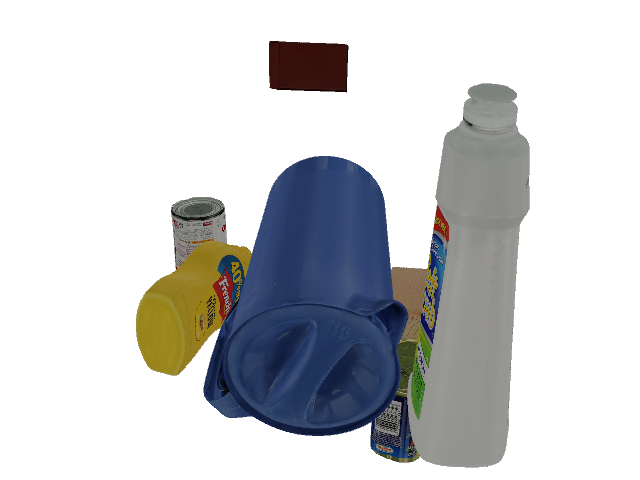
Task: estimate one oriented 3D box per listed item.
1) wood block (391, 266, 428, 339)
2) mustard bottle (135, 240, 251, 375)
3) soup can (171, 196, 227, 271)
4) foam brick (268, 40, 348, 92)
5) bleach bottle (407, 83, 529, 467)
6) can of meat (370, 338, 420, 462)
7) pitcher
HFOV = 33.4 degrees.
[{"bbox_3d":[0.131,0.118,1.606,0.091,0.090,0.206,4,20,14],"label":"wood block"},{"bbox_3d":[-0.122,0.055,1.123,0.058,0.096,0.191,10,29,20],"label":"mustard bottle"},{"bbox_3d":[-0.150,0.004,1.329,0.068,0.102,0.068,-1,25,0],"label":"soup can"},{"bbox_3d":[-0.013,-0.187,1.146,0.078,0.051,0.053,0,11,-13],"label":"foam brick"},{"bbox_3d":[0.096,0.020,0.679,0.068,0.251,0.102,2,30,1],"label":"bleach bottle"},{"bbox_3d":[0.087,0.159,1.064,0.057,0.084,0.102,12,27,21],"label":"can of meat"},{"bbox_3d":[-0.010,0.038,0.888,0.149,0.145,0.242,7,35,-1],"label":"pitcher"}]
